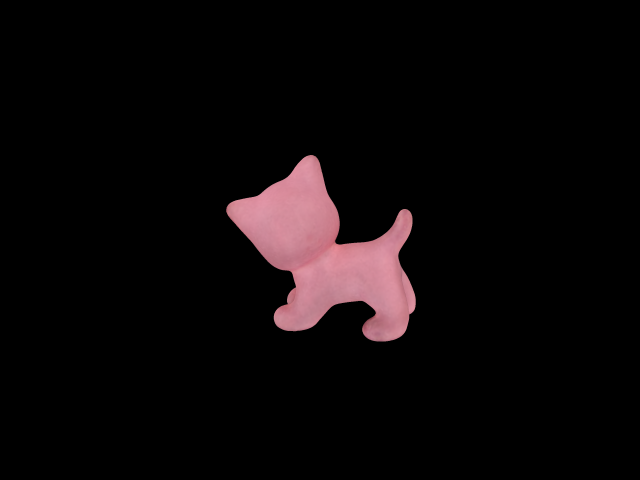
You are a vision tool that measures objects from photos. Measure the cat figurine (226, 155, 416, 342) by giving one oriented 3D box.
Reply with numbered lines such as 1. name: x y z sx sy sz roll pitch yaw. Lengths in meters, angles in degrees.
1. cat figurine: 0.004 0.001 0.400 0.127 0.118 0.067 3 16 11
